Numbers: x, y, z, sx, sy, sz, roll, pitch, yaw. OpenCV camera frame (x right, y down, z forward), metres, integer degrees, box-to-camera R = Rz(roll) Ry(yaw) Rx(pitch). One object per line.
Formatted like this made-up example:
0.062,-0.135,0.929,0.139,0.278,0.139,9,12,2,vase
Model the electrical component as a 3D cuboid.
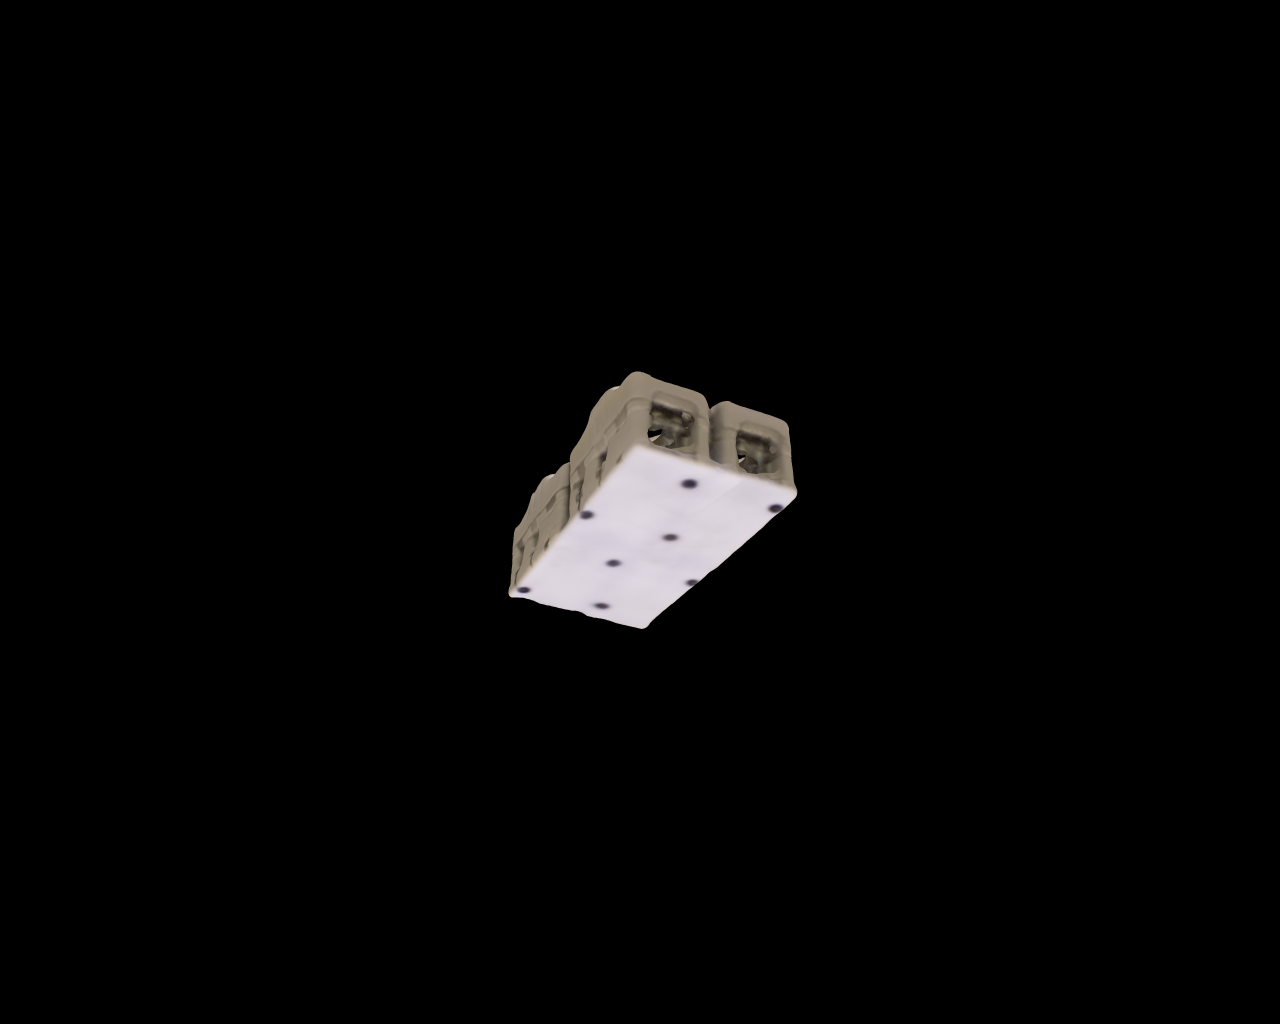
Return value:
0.001,-0.003,0.650,0.105,0.060,0.186,16,-37,-22,electrical component
